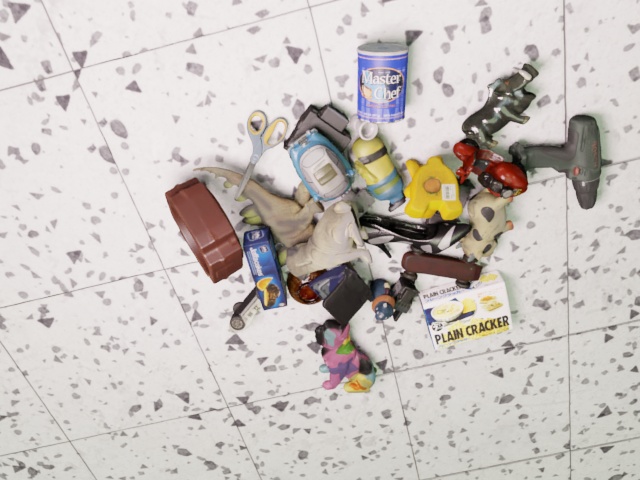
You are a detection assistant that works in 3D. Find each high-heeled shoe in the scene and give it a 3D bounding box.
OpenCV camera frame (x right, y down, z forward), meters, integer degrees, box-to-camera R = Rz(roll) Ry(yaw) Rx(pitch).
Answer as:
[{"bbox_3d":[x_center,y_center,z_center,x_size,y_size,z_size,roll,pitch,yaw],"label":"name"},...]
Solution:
[{"bbox_3d":[0.213,-0.034,1.253,0.249,0.086,0.145,-21,120,25],"label":"high-heeled shoe"}]

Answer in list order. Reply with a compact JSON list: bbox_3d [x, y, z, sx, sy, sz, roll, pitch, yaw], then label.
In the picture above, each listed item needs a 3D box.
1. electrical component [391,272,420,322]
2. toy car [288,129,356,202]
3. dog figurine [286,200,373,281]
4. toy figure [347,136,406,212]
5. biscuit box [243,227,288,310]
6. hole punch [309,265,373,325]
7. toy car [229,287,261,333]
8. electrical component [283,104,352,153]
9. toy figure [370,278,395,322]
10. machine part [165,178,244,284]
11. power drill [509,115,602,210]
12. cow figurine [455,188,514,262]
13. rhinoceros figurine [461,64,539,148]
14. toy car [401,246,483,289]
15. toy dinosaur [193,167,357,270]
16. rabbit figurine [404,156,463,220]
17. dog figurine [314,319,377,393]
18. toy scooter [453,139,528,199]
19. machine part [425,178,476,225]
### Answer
[{"bbox_3d":[0.204,0.151,1.380,0.048,0.075,0.119,22,119,-15],"label":"electrical component"},{"bbox_3d":[0.009,-0.146,1.115,0.109,0.103,0.161,-34,116,4],"label":"toy car"},{"bbox_3d":[-0.002,0.000,1.143,0.191,0.121,0.172,-16,124,11],"label":"dog figurine"},{"bbox_3d":[0.133,-0.152,1.202,0.089,0.082,0.180,-41,107,-3],"label":"toy figure"},{"bbox_3d":[-0.123,0.067,1.222,0.063,0.059,0.202,-11,127,2],"label":"biscuit box"},{"bbox_3d":[0.050,0.121,1.290,0.116,0.092,0.142,-44,127,-5],"label":"hole punch"},{"bbox_3d":[-0.166,0.157,1.361,0.056,0.073,0.201,33,112,-18],"label":"toy car"},{"bbox_3d":[0.001,-0.226,1.166,0.115,0.058,0.134,29,114,-20],"label":"electrical component"},{"bbox_3d":[0.155,0.150,1.328,0.058,0.154,0.064,2,118,-2],"label":"toy figure"},{"bbox_3d":[-0.247,-0.019,1.169,0.087,0.201,0.201,-32,75,-17],"label":"machine part"},{"bbox_3d":[0.537,-0.159,1.220,0.207,0.086,0.231,-5,118,4],"label":"power drill"},{"bbox_3d":[0.386,-0.029,1.270,0.127,0.086,0.194,-26,136,-6],"label":"cow figurine"},{"bbox_3d":[0.389,-0.287,1.149,0.112,0.073,0.190,40,112,-10],"label":"rhinoceros figurine"},{"bbox_3d":[0.303,0.065,1.347,0.202,0.053,0.089,8,108,-3],"label":"toy car"},{"bbox_3d":[-0.072,-0.041,1.237,0.198,0.105,0.470,-37,116,17],"label":"toy dinosaur"},{"bbox_3d":[0.235,-0.107,1.203,0.122,0.173,0.162,-10,75,2],"label":"rabbit figurine"},{"bbox_3d":[0.073,0.293,1.435,0.192,0.108,0.219,7,116,-6],"label":"dog figurine"},{"bbox_3d":[0.355,-0.144,1.153,0.184,0.135,0.075,37,130,12],"label":"toy scooter"},{"bbox_3d":[0.311,-0.084,1.274,0.084,0.039,0.138,22,117,-9],"label":"machine part"}]
